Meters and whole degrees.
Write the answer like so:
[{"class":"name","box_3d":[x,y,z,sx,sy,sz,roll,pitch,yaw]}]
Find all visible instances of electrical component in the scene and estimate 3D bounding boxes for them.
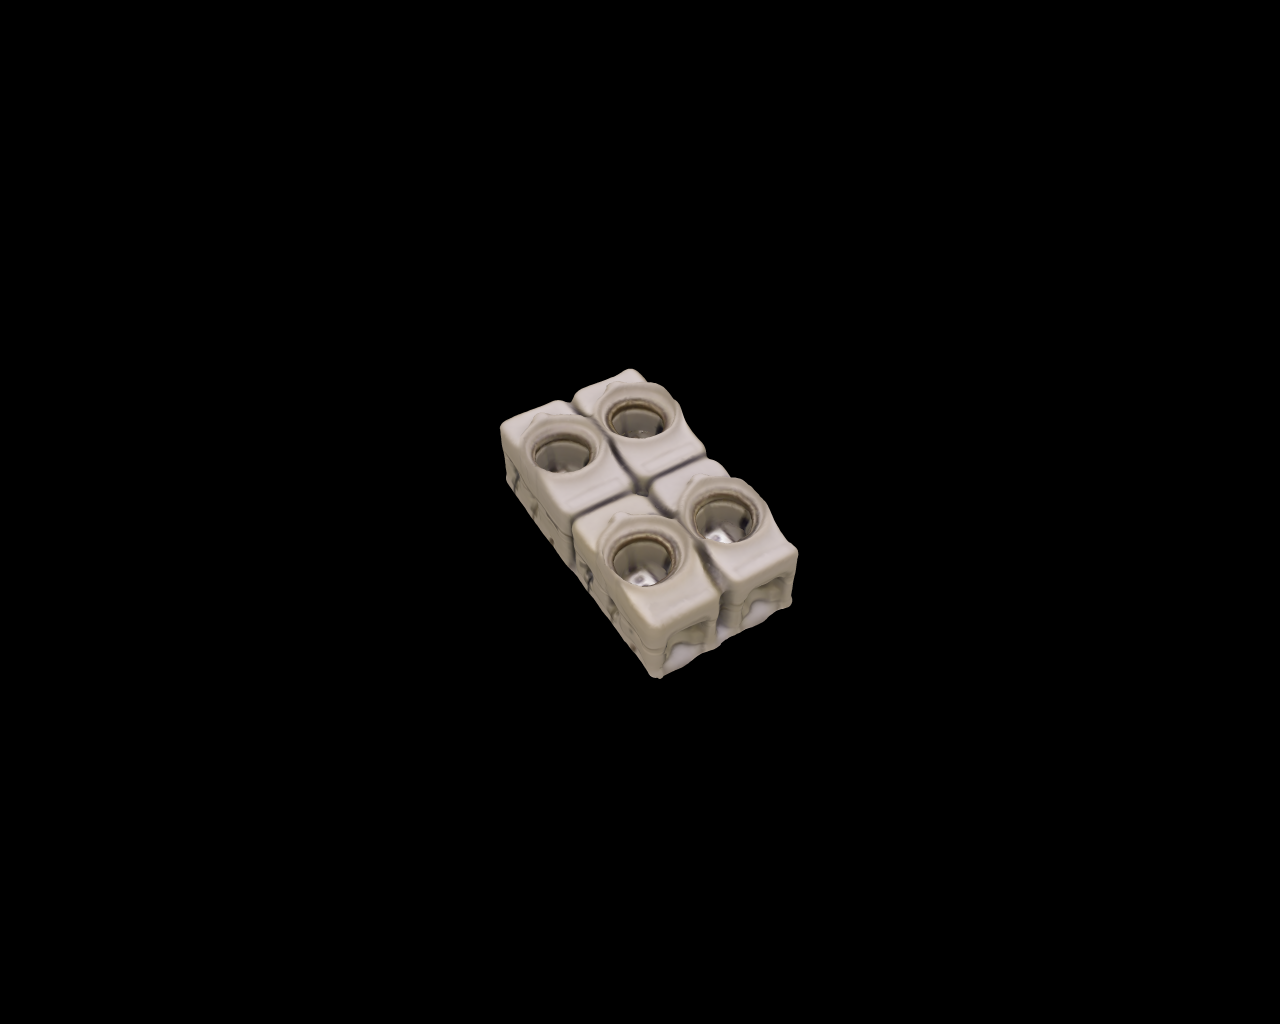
[{"class":"electrical component","box_3d":[0.001,-0.003,0.650,0.105,0.186,0.060,-25,-36,-20]}]
